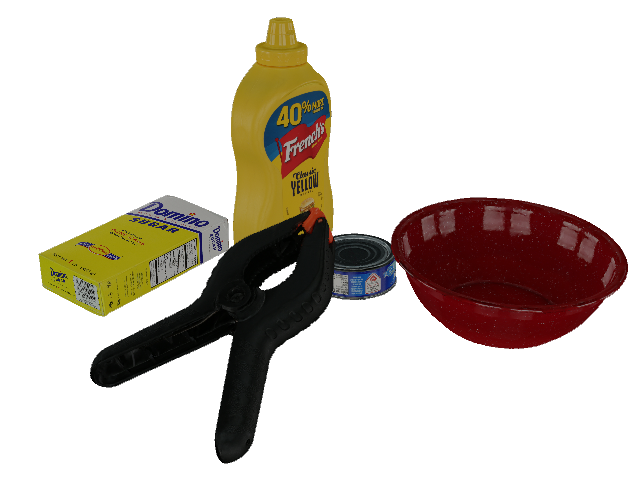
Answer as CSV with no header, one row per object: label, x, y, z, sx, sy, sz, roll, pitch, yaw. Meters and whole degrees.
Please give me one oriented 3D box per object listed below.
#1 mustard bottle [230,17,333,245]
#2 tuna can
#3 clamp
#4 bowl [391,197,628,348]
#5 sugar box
mustard bottle,-0.030,-0.083,0.865,0.058,0.192,0.096,19,29,39
tuna can,0.034,0.025,1.068,0.086,0.034,0.086,-1,25,0
clamp,-0.042,0.052,0.632,0.120,0.171,0.039,35,-21,33
bowl,0.128,0.028,0.747,0.162,0.055,0.162,1,28,-1
sugar box,-0.185,0.011,1.081,0.093,0.048,0.175,22,37,32
